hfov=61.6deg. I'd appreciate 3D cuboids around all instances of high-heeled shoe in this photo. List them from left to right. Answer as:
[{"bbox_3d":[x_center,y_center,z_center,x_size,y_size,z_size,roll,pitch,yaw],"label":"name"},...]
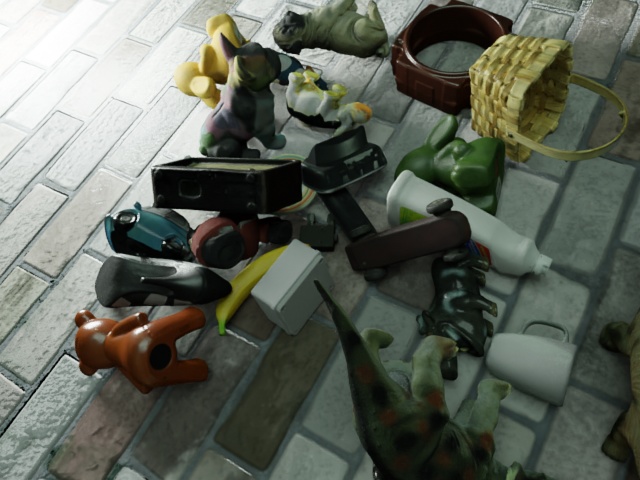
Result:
[{"bbox_3d":[-0.258,0.071,0.865,0.249,0.145,0.086,-4,80,48],"label":"high-heeled shoe"}]

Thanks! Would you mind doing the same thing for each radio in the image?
[{"bbox_3d":[-0.155,-0.093,0.882,0.230,0.131,0.073,4,106,23],"label":"radio"}]

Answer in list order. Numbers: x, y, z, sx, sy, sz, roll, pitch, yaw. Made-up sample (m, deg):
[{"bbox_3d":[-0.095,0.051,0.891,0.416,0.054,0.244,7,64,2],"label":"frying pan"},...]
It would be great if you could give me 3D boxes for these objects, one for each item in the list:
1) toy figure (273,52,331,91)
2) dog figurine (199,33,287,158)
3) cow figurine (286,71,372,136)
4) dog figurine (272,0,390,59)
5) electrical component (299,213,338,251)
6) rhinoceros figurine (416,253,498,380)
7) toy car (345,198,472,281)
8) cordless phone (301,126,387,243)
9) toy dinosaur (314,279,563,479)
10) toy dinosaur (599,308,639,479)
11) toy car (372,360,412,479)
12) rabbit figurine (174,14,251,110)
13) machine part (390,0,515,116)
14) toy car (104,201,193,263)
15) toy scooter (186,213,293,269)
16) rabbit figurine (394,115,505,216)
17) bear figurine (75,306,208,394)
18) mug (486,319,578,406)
[{"bbox_3d":[-0.048,-0.322,1.061,0.155,0.058,0.064,34,110,23],"label":"toy figure"},{"bbox_3d":[-0.149,-0.244,0.941,0.191,0.219,0.109,-26,57,-6],"label":"dog figurine"},{"bbox_3d":[0.012,-0.236,0.988,0.167,0.098,0.068,34,36,19],"label":"cow figurine"},{"bbox_3d":[0.021,-0.394,1.060,0.190,0.121,0.172,-34,71,-3],"label":"dog figurine"},{"bbox_3d":[-0.002,-0.003,0.895,0.063,0.021,0.094,1,61,9],"label":"electrical component"},{"bbox_3d":[0.195,0.104,0.773,0.112,0.073,0.190,3,62,10],"label":"rhinoceros figurine"},{"bbox_3d":[0.129,0.002,0.805,0.202,0.053,0.089,-19,98,36],"label":"toy car"},{"bbox_3d":[0.065,-0.086,0.906,0.146,0.088,0.184,-27,78,-27],"label":"cordless phone"},{"bbox_3d":[0.123,0.224,0.620,0.405,0.131,0.192,32,51,-11],"label":"toy dinosaur"},{"bbox_3d":[0.429,0.125,0.652,0.105,0.198,0.471,9,65,11],"label":"toy dinosaur"},{"bbox_3d":[0.105,0.260,0.714,0.074,0.056,0.202,-1,62,2],"label":"toy car"},{"bbox_3d":[-0.213,-0.334,1.079,0.173,0.121,0.162,-19,69,15],"label":"rabbit figurine"},{"bbox_3d":[0.251,-0.346,1.006,0.201,0.087,0.201,32,69,24],"label":"machine part"},{"bbox_3d":[-0.271,-0.008,0.900,0.162,0.109,0.103,20,49,10],"label":"toy car"},{"bbox_3d":[-0.148,-0.014,0.876,0.135,0.075,0.184,24,30,36],"label":"toy scooter"},{"bbox_3d":[0.206,-0.127,0.879,0.170,0.121,0.159,4,63,29],"label":"rabbit figurine"},{"bbox_3d":[-0.279,0.160,0.815,0.196,0.132,0.120,-1,95,42],"label":"bear figurine"},{"bbox_3d":[0.286,0.155,0.727,0.107,0.080,0.109,12,69,25],"label":"mug"}]
